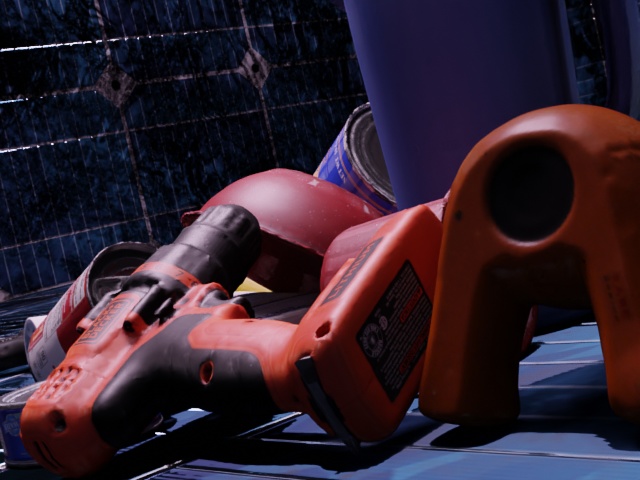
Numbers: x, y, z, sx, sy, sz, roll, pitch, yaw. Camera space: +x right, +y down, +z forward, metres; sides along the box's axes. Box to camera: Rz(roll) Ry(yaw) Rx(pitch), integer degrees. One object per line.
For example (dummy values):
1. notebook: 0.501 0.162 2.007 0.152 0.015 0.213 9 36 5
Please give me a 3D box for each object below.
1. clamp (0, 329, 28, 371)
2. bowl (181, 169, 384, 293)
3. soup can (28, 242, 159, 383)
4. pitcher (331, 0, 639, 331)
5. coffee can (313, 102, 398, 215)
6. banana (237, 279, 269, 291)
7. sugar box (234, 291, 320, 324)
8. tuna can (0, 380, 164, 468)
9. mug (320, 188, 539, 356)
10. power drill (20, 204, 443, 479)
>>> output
1. clamp: -0.262 0.098 0.986 0.210 0.036 0.164 -14 2 22
2. bowl: -0.004 0.001 0.678 0.162 0.055 0.162 25 -13 6
3. soup can: -0.128 0.054 0.646 0.068 0.068 0.102 -15 -18 -43
4. pitcher: 0.102 -0.071 0.625 0.145 0.243 0.149 -13 3 -7
5. coffee can: 0.036 -0.021 0.800 0.102 0.103 0.140 -15 -26 -36
6. banana: 0.009 0.036 0.762 0.198 0.069 0.037 -4 40 26
7. sugar box: -0.049 0.063 0.680 0.093 0.048 0.176 -14 7 -25
8. tuna can: -0.129 0.092 0.571 0.086 0.034 0.086 -13 3 0
9. mug: 0.051 0.032 0.545 0.082 0.093 0.117 -17 36 37
10. power drill: -0.029 0.034 0.495 0.188 0.057 0.184 -11 32 39
